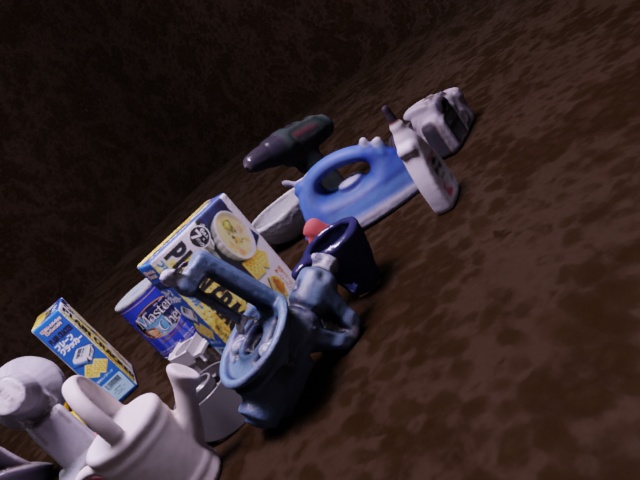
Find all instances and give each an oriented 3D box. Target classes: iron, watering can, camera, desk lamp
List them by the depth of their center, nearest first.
[{"bbox_3d":[-0.206,0.216,0.646,0.100,0.194,0.173,-15,30,54],"label":"watering can"},{"bbox_3d":[-0.438,0.287,0.918,0.118,0.214,0.202,-45,18,-19],"label":"desk lamp"},{"bbox_3d":[0.062,-0.105,1.004,0.258,0.141,0.118,-31,19,24],"label":"iron"},{"bbox_3d":[0.196,-0.211,1.064,0.136,0.101,0.143,-23,23,43],"label":"camera"}]

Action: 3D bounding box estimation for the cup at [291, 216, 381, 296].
[{"bbox_3d":[0.028,0.039,0.783,0.118,0.095,0.091,-40,17,-4],"label":"cup"}]

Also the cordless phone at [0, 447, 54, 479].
[{"bbox_3d":[-0.576,0.384,1.007,0.147,0.185,0.094,-23,23,42],"label":"cordless phone"}]

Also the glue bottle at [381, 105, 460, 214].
[{"bbox_3d":[0.140,-0.122,0.827,0.037,0.173,0.078,-28,20,32],"label":"glue bottle"}]

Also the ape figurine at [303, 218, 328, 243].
[{"bbox_3d":[0.008,0.003,0.922,0.076,0.092,0.078,-28,20,33],"label":"ape figurine"}]

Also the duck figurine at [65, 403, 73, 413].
[{"bbox_3d":[-0.498,0.344,1.121,0.104,0.086,0.077,-38,17,5],"label":"duck figurine"}]

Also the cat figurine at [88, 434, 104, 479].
[{"bbox_3d":[-0.263,0.274,0.748,0.067,0.118,0.128,-32,18,22],"label":"cat figurine"}]

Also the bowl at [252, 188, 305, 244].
[{"bbox_3d":[-0.069,-0.044,1.237,0.167,0.075,0.167,-35,17,13],"label":"bowl"}]

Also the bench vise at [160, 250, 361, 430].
[{"bbox_3d":[-0.071,0.078,0.672,0.121,0.220,0.208,-24,23,41],"label":"bench vise"}]

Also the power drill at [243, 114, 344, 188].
[{"bbox_3d":[-0.025,-0.147,1.179,0.075,0.209,0.230,-16,29,52],"label":"power drill"}]
